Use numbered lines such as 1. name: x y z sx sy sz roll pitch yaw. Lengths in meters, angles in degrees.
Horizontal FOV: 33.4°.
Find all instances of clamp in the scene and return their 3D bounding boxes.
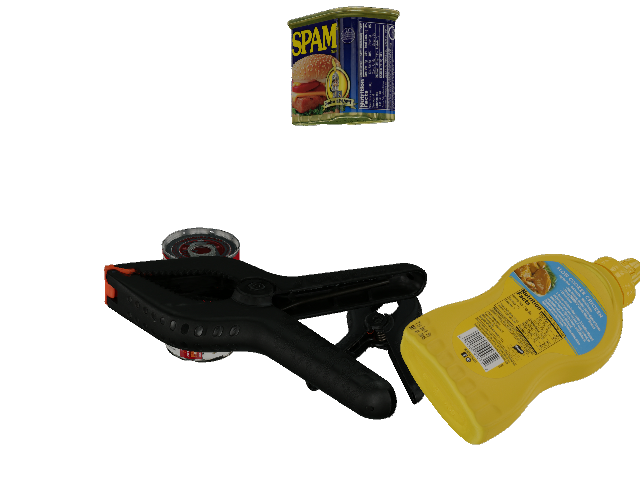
1. clamp: 0.069 0.100 1.098 0.120 0.171 0.039 16 -39 18
2. clamp: -0.034 0.041 0.684 0.210 0.036 0.164 12 26 15

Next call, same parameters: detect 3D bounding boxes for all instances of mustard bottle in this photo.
1. mustard bottle: 0.160 0.062 0.776 0.191 0.096 0.058 -28 -29 -19

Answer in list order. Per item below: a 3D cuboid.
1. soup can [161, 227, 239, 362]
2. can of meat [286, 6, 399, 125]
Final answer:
1. soup can: -0.106 0.049 0.948 0.068 0.102 0.068 2 25 -1
2. can of meat: 0.017 -0.134 0.840 0.057 0.084 0.102 -2 4 -31
